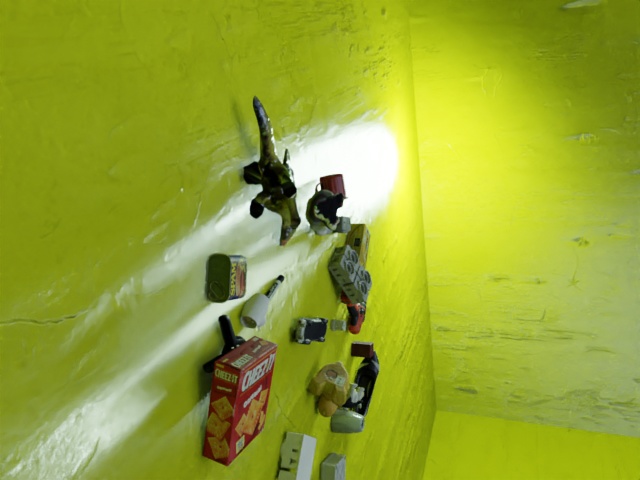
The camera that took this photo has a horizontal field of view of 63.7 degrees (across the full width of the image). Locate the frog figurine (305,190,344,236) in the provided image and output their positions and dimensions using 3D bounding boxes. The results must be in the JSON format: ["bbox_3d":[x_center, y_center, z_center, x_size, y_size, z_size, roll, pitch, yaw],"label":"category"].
[{"bbox_3d":[0.005,-0.080,1.594,0.158,0.123,0.138,148,-62,-73],"label":"frog figurine"}]

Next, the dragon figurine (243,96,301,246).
[{"bbox_3d":[-0.109,-0.168,1.310,0.246,0.122,0.404,-80,166,-72],"label":"dragon figurine"}]
